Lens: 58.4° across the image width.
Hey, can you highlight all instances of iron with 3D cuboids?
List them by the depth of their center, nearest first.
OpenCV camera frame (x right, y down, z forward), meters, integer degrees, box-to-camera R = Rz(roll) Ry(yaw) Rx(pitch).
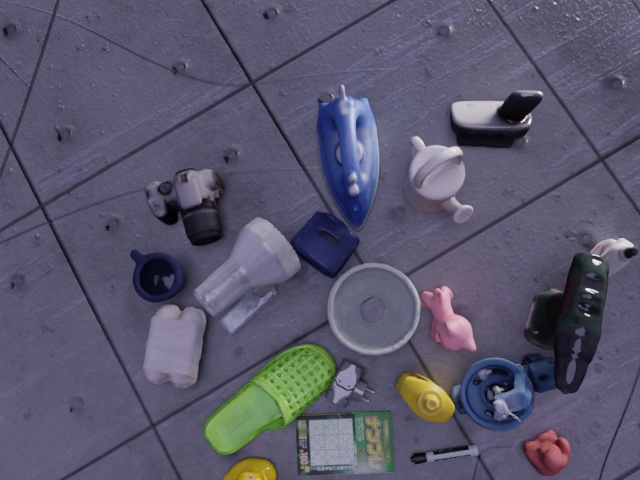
[{"bbox_3d":[0.056,-0.154,1.068,0.118,0.141,0.258,-8,81,3],"label":"iron"}]

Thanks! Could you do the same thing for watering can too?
[{"bbox_3d":[0.213,-0.112,1.023,0.172,0.194,0.101,38,86,9],"label":"watering can"}]

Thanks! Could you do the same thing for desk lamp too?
[{"bbox_3d":[-0.131,0.070,1.010,0.203,0.213,0.118,-43,80,-3],"label":"desk lamp"}]

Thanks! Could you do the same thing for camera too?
[{"bbox_3d":[-0.251,-0.058,1.096,0.143,0.101,0.137,-17,80,2],"label":"camera"}]

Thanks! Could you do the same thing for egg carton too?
[{"bbox_3d":[-0.271,0.198,1.074,0.107,0.069,0.150,6,82,5],"label":"egg carton"}]

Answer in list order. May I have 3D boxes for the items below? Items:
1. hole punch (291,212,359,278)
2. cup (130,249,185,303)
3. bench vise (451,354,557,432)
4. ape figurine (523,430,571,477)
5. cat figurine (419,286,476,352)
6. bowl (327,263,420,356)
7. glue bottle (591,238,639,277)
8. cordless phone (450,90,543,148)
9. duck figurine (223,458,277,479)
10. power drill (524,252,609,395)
[{"bbox_3d":[0.010,0.004,1.072,0.108,0.091,0.101,35,85,9],"label":"hole punch"},{"bbox_3d":[-0.303,0.066,1.084,0.117,0.095,0.092,42,86,9],"label":"cup"},{"bbox_3d":[0.325,0.235,0.948,0.207,0.220,0.121,-37,80,-2],"label":"bench vise"},{"bbox_3d":[0.395,0.372,0.987,0.077,0.092,0.076,8,82,6],"label":"ape figurine"},{"bbox_3d":[0.228,0.144,1.021,0.067,0.118,0.128,-20,80,1],"label":"cat figurine"},{"bbox_3d":[0.098,0.128,1.055,0.167,0.075,0.167,-1,81,4],"label":"bowl"},{"bbox_3d":[0.508,0.029,0.990,0.037,0.173,0.078,32,85,9],"label":"glue bottle"},{"bbox_3d":[0.318,-0.238,1.039,0.147,0.185,0.094,-1,81,4],"label":"cordless phone"},{"bbox_3d":[-0.133,0.437,1.019,0.104,0.086,0.077,-22,80,1],"label":"duck figurine"},{"bbox_3d":[0.413,0.139,0.962,0.075,0.208,0.230,17,83,7],"label":"power drill"}]
